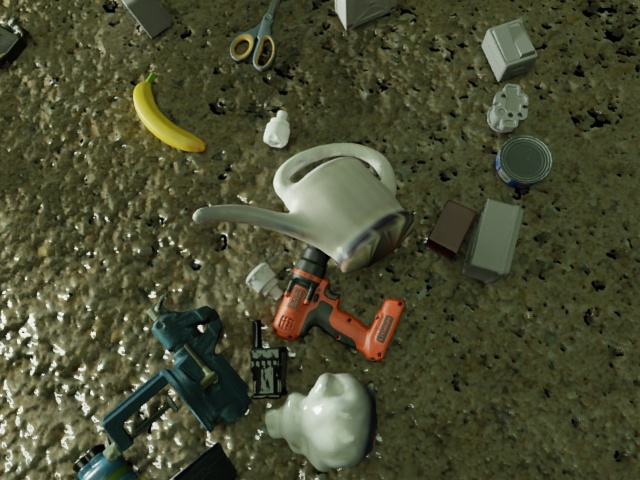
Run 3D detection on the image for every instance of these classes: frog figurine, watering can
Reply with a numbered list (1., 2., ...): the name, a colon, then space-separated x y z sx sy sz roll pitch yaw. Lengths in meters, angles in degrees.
1. frog figurine: 0.000 0.262 0.755 0.159 0.123 0.137 8 97 -5
2. watering can: 0.002 -0.040 0.796 0.352 0.101 0.227 -30 67 -31
